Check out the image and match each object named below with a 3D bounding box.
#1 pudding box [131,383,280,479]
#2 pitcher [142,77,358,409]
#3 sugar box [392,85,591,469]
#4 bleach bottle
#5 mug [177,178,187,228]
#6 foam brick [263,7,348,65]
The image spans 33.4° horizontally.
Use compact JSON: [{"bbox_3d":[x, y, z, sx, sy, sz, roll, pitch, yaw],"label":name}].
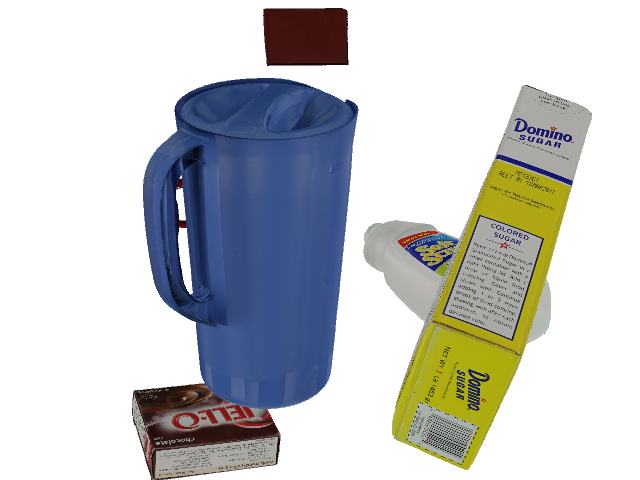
[{"bbox_3d":[-0.100,0.162,0.926,0.113,0.039,0.090,-6,26,-19],"label":"pudding box"},{"bbox_3d":[-0.050,0.008,0.818,0.149,0.243,0.145,1,26,-1],"label":"pitcher"},{"bbox_3d":[0.087,0.013,0.520,0.048,0.093,0.176,22,48,9],"label":"sugar box"},{"bbox_3d":[0.105,0.031,1.008,0.102,0.068,0.251,-14,21,-22],"label":"bleach bottle"},{"bbox_3d":[-0.106,-0.043,1.096,0.117,0.081,0.093,-14,34,-23],"label":"mug"},{"bbox_3d":[-0.014,-0.192,1.004,0.078,0.051,0.053,-1,15,-4],"label":"foam brick"}]
